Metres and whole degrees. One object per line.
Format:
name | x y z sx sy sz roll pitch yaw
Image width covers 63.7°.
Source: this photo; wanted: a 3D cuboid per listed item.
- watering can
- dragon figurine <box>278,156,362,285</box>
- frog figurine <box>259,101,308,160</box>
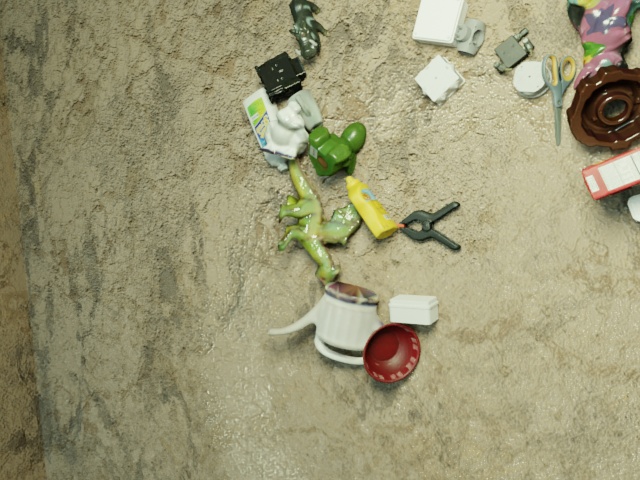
watering can | 0.030 0.220 1.425 0.348 0.222 0.105 13 10 13
dragon figurine | 0.004 -0.074 1.475 0.243 0.413 0.121 2 -7 14
frog figurine | -0.091 -0.317 1.465 0.138 0.158 0.123 25 16 35
